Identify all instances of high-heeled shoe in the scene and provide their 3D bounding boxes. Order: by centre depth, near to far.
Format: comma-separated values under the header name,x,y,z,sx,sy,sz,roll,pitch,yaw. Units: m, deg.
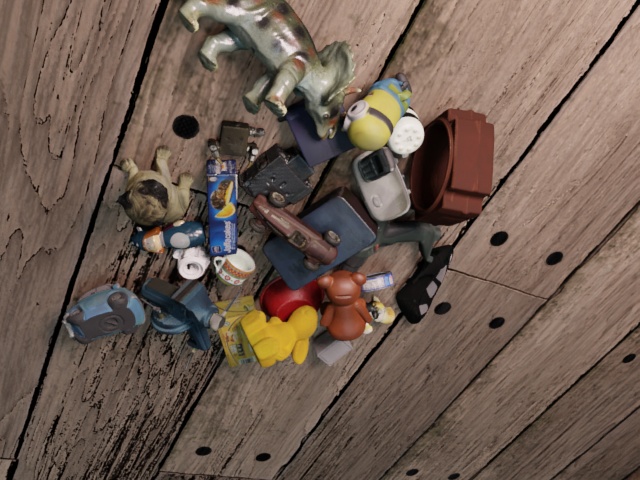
name,x,y,z,sx,sy,sz,roll,pitch,yaw
high-heeled shoe,0.272,0.112,1.359,0.145,0.086,0.248,-39,152,-21

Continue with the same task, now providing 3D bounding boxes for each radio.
name,x,y,z,sx,sy,sz,roll,pitch,yaw
radio,-0.002,-0.003,1.144,0.230,0.073,0.131,-33,105,19

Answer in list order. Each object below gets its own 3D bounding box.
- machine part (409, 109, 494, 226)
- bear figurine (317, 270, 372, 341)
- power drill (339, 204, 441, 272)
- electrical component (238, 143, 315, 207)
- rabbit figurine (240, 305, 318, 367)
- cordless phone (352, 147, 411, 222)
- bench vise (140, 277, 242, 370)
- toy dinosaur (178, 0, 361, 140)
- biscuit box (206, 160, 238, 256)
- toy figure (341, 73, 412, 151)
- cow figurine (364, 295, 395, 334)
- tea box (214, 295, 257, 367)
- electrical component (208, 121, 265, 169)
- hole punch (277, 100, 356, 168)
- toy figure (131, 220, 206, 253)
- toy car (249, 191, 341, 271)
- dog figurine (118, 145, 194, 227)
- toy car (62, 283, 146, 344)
name,x,y,z,sx,sy,sz,roll,pitch,yaw
machine part,0.246,-0.135,1.036,0.087,0.201,0.201,9,80,-12
bear figurine,0.050,0.130,1.217,0.120,0.132,0.195,-9,123,1
power drill,0.159,0.004,1.230,0.207,0.086,0.231,7,123,-9
electrical component,-0.080,-0.124,1.078,0.134,0.058,0.114,-36,129,15
rabbit figurine,-0.076,0.224,1.245,0.173,0.122,0.162,-32,134,-13
cordless phone,0.133,-0.112,1.040,0.089,0.184,0.146,-22,93,-5
bench vise,-0.285,0.175,1.190,0.224,0.129,0.240,10,136,18
toy dinosaur,-0.090,-0.329,0.870,0.404,0.131,0.192,47,71,-14
biscuit box,-0.198,-0.062,1.093,0.059,0.063,0.202,-2,127,-11
toy figure,0.112,-0.231,0.963,0.089,0.180,0.082,33,142,14
cow figurine,0.104,0.184,1.359,0.167,0.068,0.098,-16,123,-3
tea box,-0.194,0.224,1.312,0.098,0.068,0.169,-10,127,-7
electrical component,-0.160,-0.182,1.020,0.102,0.045,0.078,9,126,-20
hole punch,0.003,-0.210,1.013,0.142,0.092,0.115,-23,125,9
toy figure,-0.317,-0.006,1.115,0.154,0.058,0.064,-10,90,-4
toy car,-0.052,-0.015,1.073,0.202,0.053,0.089,36,117,-13
dog figurine,-0.299,-0.060,0.989,0.121,0.191,0.172,-28,130,9
toy car,-0.468,0.150,1.165,0.162,0.103,0.109,-17,132,-14
